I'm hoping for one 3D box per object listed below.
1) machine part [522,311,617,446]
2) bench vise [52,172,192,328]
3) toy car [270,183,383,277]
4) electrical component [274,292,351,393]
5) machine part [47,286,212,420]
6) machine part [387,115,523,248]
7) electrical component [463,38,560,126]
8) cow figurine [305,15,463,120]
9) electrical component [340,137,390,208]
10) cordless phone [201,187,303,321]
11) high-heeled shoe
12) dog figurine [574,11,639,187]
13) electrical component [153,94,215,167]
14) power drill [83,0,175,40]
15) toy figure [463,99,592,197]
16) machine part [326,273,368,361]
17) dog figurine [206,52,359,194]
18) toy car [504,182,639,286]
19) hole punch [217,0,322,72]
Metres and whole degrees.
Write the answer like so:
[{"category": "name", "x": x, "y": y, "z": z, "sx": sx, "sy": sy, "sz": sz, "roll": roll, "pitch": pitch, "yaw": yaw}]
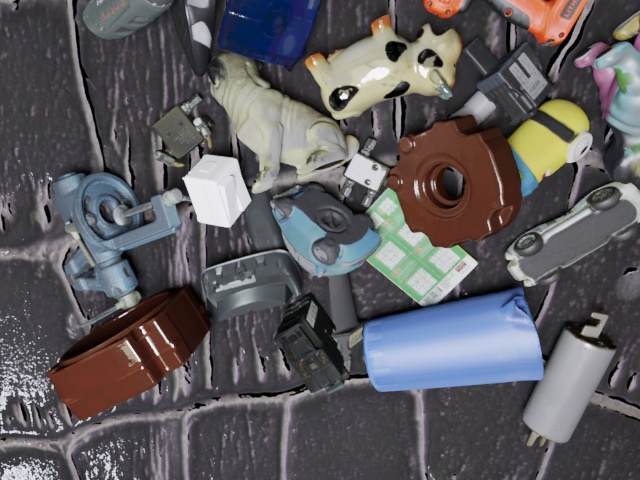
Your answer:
[{"category": "machine part", "x": 0.376, "y": 0.216, "z": 0.816, "sx": 0.079, "sy": 0.079, "sz": 0.243, "roll": 17, "pitch": 107, "yaw": 0}, {"category": "bench vise", "x": -0.287, "y": -0.008, "z": 0.783, "sx": 0.241, "sy": 0.129, "sz": 0.223, "roll": -17, "pitch": 90, "yaw": 26}, {"category": "toy car", "x": -0.002, "y": -0.002, "z": 0.771, "sx": 0.162, "sy": 0.109, "sz": 0.102, "roll": 37, "pitch": 134, "yaw": 19}, {"category": "electrical component", "x": -0.006, "y": 0.163, "z": 0.817, "sx": 0.058, "sy": 0.115, "sz": 0.134, "roll": -31, "pitch": 100, "yaw": 16}, {"category": "machine part", "x": -0.278, "y": 0.158, "z": 0.797, "sx": 0.201, "sy": 0.201, "sz": 0.087, "roll": -25, "pitch": 101, "yaw": 13}, {"category": "machine part", "x": 0.174, "y": -0.074, "z": 0.709, "sx": 0.180, "sy": 0.056, "sz": 0.179, "roll": 19, "pitch": 118, "yaw": 40}, {"category": "electrical component", "x": 0.244, "y": -0.217, "z": 0.697, "sx": 0.075, "sy": 0.048, "sz": 0.119, "roll": -44, "pitch": 100, "yaw": -21}, {"category": "cow figurine", "x": 0.094, "y": -0.221, "z": 0.707, "sx": 0.195, "sy": 0.085, "sz": 0.127, "roll": -24, "pitch": 97, "yaw": 10}, {"category": "electrical component", "x": 0.069, "y": -0.098, "z": 0.777, "sx": 0.063, "sy": 0.021, "sz": 0.094, "roll": 25, "pitch": 103, "yaw": -3}, {"category": "cordless phone", "x": -0.116, "y": 0.019, "z": 0.814, "sx": 0.147, "sy": 0.089, "sz": 0.184, "roll": -15, "pitch": 94, "yaw": 10}, {"category": "high-heeled shoe", "x": -0.126, "y": -0.351, "z": 0.713, "sx": 0.145, "sy": 0.086, "sz": 0.248, "roll": -18, "pitch": 129, "yaw": -22}, {"category": "dog figurine", "x": 0.434, "y": -0.174, "z": 0.679, "sx": 0.191, "sy": 0.108, "sz": 0.219, "roll": -35, "pitch": 105, "yaw": 12}, {"category": "electrical component", "x": -0.198, "y": -0.152, "z": 0.776, "sx": 0.102, "sy": 0.045, "sz": 0.078, "roll": -29, "pitch": 104, "yaw": 13}, {"category": "power drill", "x": -0.244, "y": -0.371, "z": 0.662, "sx": 0.232, "sy": 0.086, "sz": 0.207, "roll": -19, "pitch": 101, "yaw": 46}, {"category": "toy figure", "x": 0.276, "y": -0.112, "z": 0.724, "sx": 0.180, "sy": 0.082, "sz": 0.089, "roll": -34, "pitch": 103, "yaw": 17}, {"category": "machine part", "x": 0.040, "y": 0.106, "z": 0.822, "sx": 0.039, "sy": 0.084, "sz": 0.138, "roll": -8, "pitch": 99, "yaw": 33}, {"category": "dog figurine", "x": -0.051, "y": -0.178, "z": 0.735, "sx": 0.172, "sy": 0.121, "sz": 0.190, "roll": -16, "pitch": 88, "yaw": -23}, {"category": "toy car", "x": 0.360, "y": -0.006, "z": 0.762, "sx": 0.202, "sy": 0.056, "sz": 0.073, "roll": -35, "pitch": 107, "yaw": 16}, {"category": "hole punch", "x": -0.064, "y": -0.288, "z": 0.685, "sx": 0.116, "sy": 0.092, "sz": 0.142, "roll": 22, "pitch": 124, "yaw": -3}]
